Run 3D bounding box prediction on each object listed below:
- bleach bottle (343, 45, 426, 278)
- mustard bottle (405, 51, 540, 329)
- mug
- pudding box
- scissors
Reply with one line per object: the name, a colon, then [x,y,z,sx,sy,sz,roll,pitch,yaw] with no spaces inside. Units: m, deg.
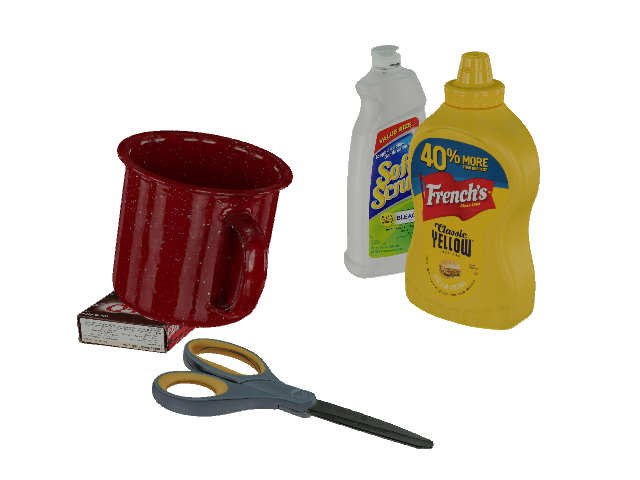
bleach bottle: [0.070,-0.088,1.182,0.102,0.251,0.068,-10,23,-12]
mustard bottle: [0.107,-0.037,0.755,0.096,0.192,0.058,17,27,38]
mug: [-0.061,-0.001,0.565,0.093,0.081,0.117,-5,27,-35]
pudding box: [-0.209,0.093,1.228,0.114,0.039,0.090,3,16,17]
scissors: [-0.032,0.114,0.721,0.202,0.016,0.096,23,30,37]
